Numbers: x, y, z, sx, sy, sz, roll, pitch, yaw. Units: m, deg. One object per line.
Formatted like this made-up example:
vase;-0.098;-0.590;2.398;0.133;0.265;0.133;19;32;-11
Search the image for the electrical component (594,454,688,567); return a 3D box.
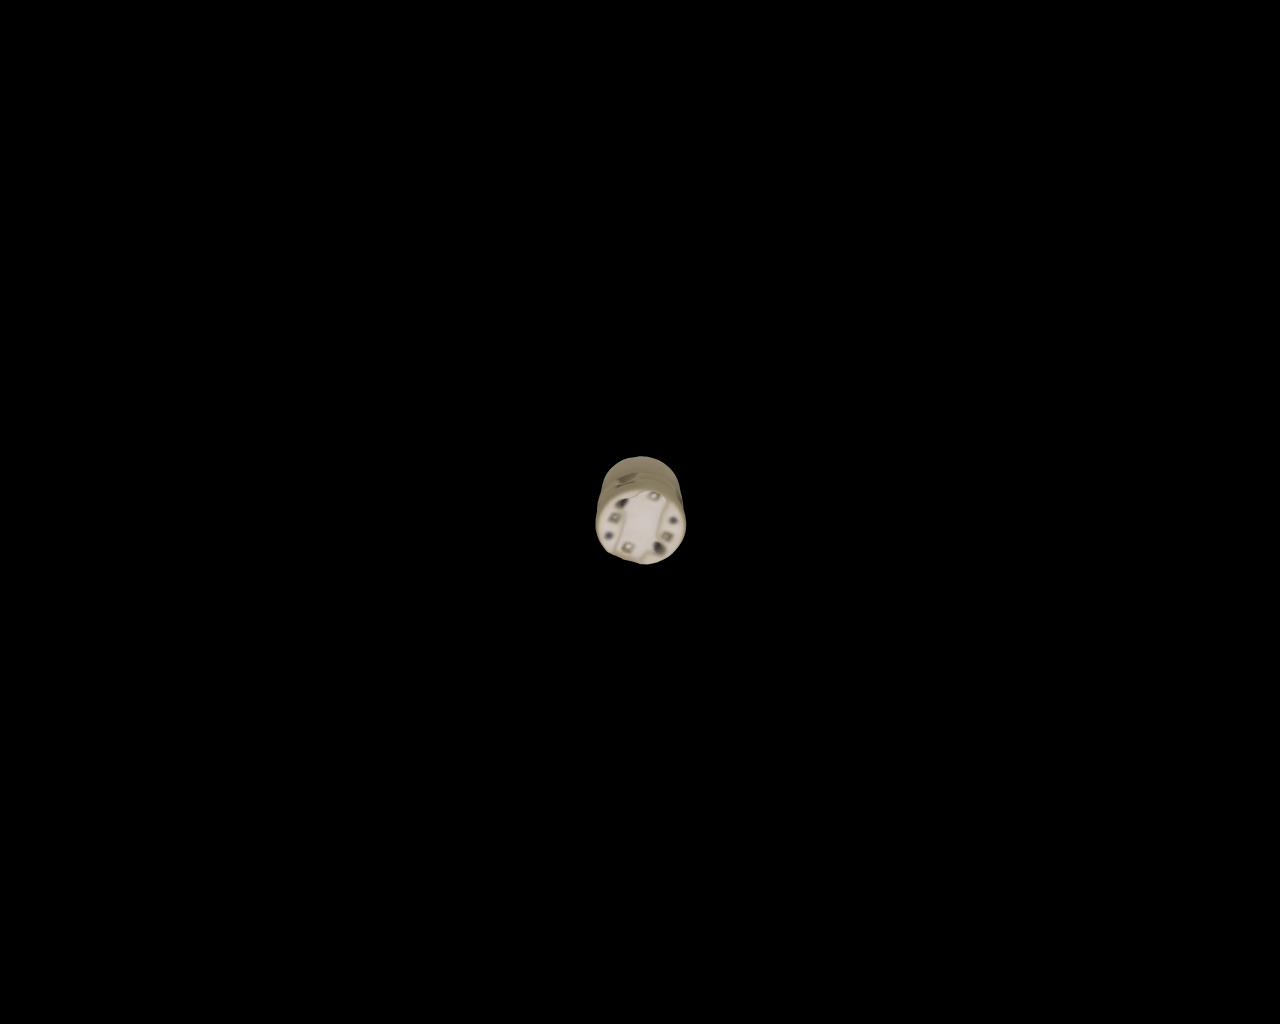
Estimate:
electrical component;0.001;-0.003;0.650;0.055;0.055;0.047;0;32;0
